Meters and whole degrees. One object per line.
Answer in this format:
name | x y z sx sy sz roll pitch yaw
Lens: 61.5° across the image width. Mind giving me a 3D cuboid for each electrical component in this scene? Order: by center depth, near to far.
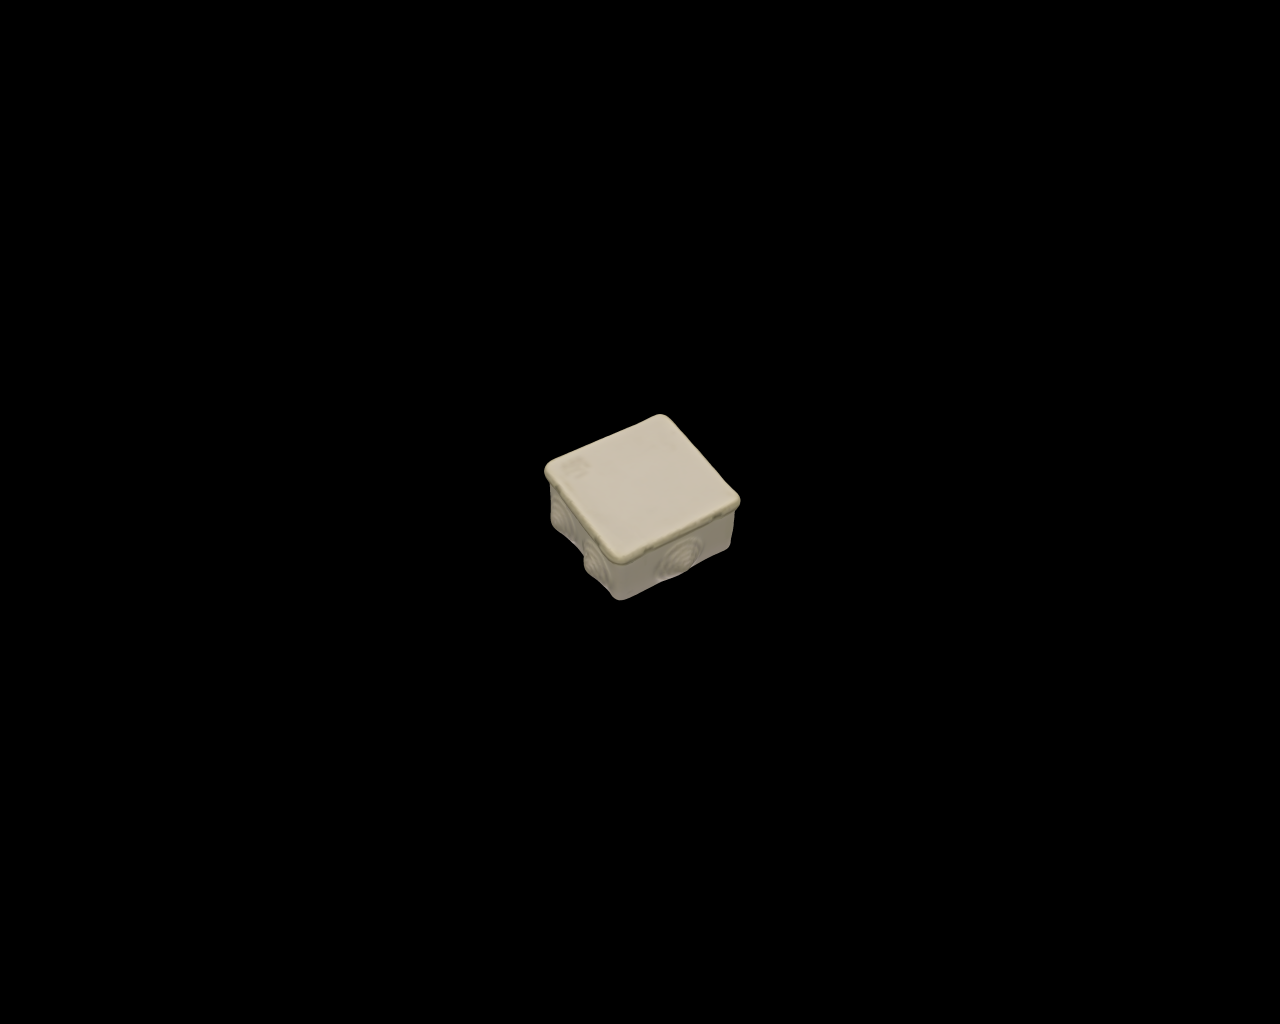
electrical component | 0.001 -0.003 0.650 0.100 0.100 0.048 -25 -36 -20
